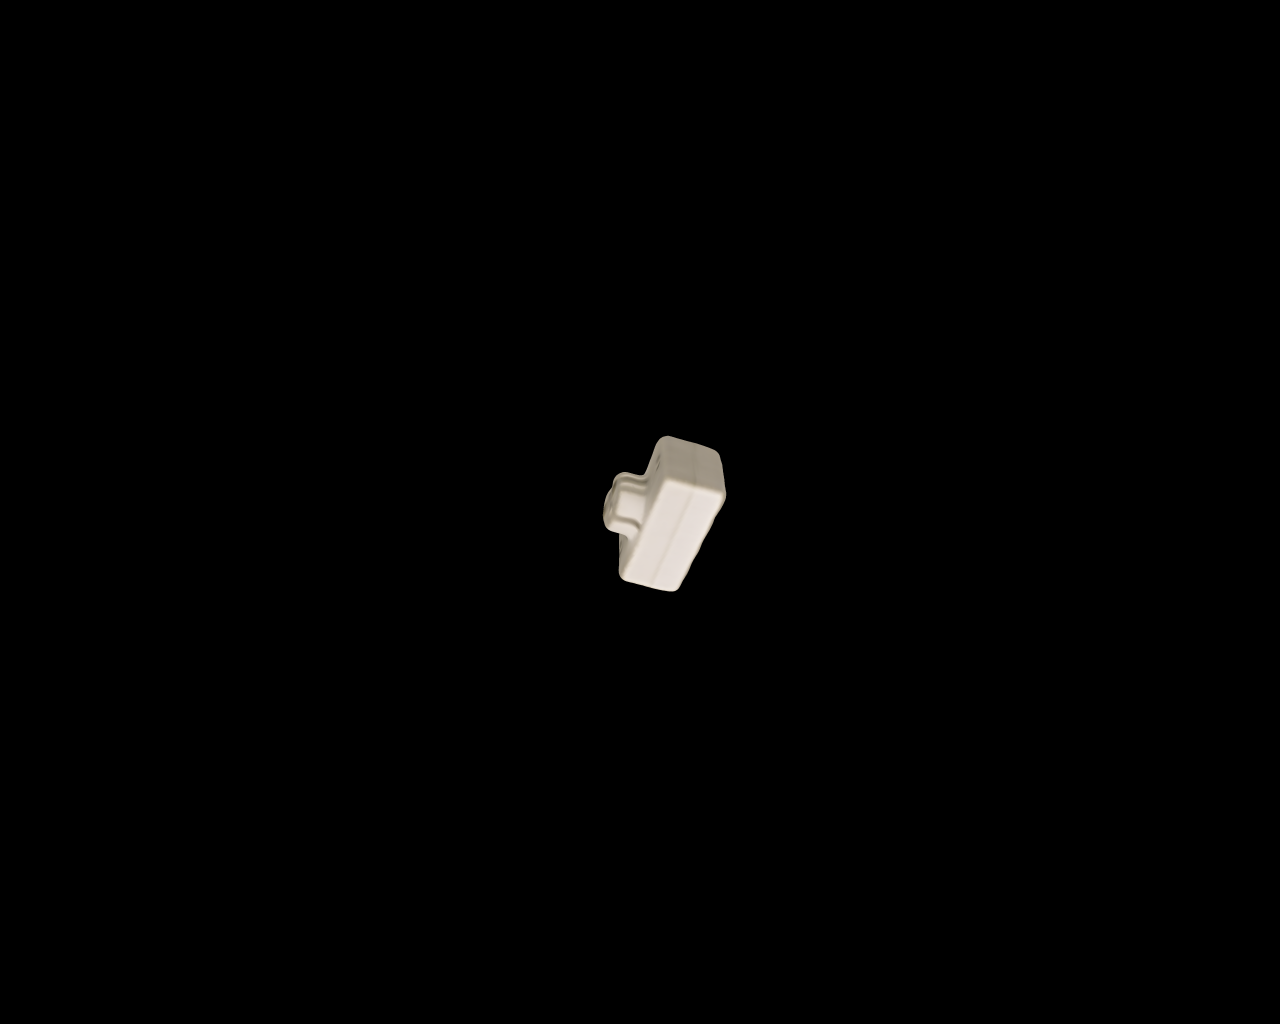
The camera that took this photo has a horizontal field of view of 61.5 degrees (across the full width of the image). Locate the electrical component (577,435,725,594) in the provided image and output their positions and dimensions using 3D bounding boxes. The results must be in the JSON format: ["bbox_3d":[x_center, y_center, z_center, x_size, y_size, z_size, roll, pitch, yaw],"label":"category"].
[{"bbox_3d":[0.001,-0.003,0.650,0.076,0.083,0.047,15,36,-11],"label":"electrical component"}]
